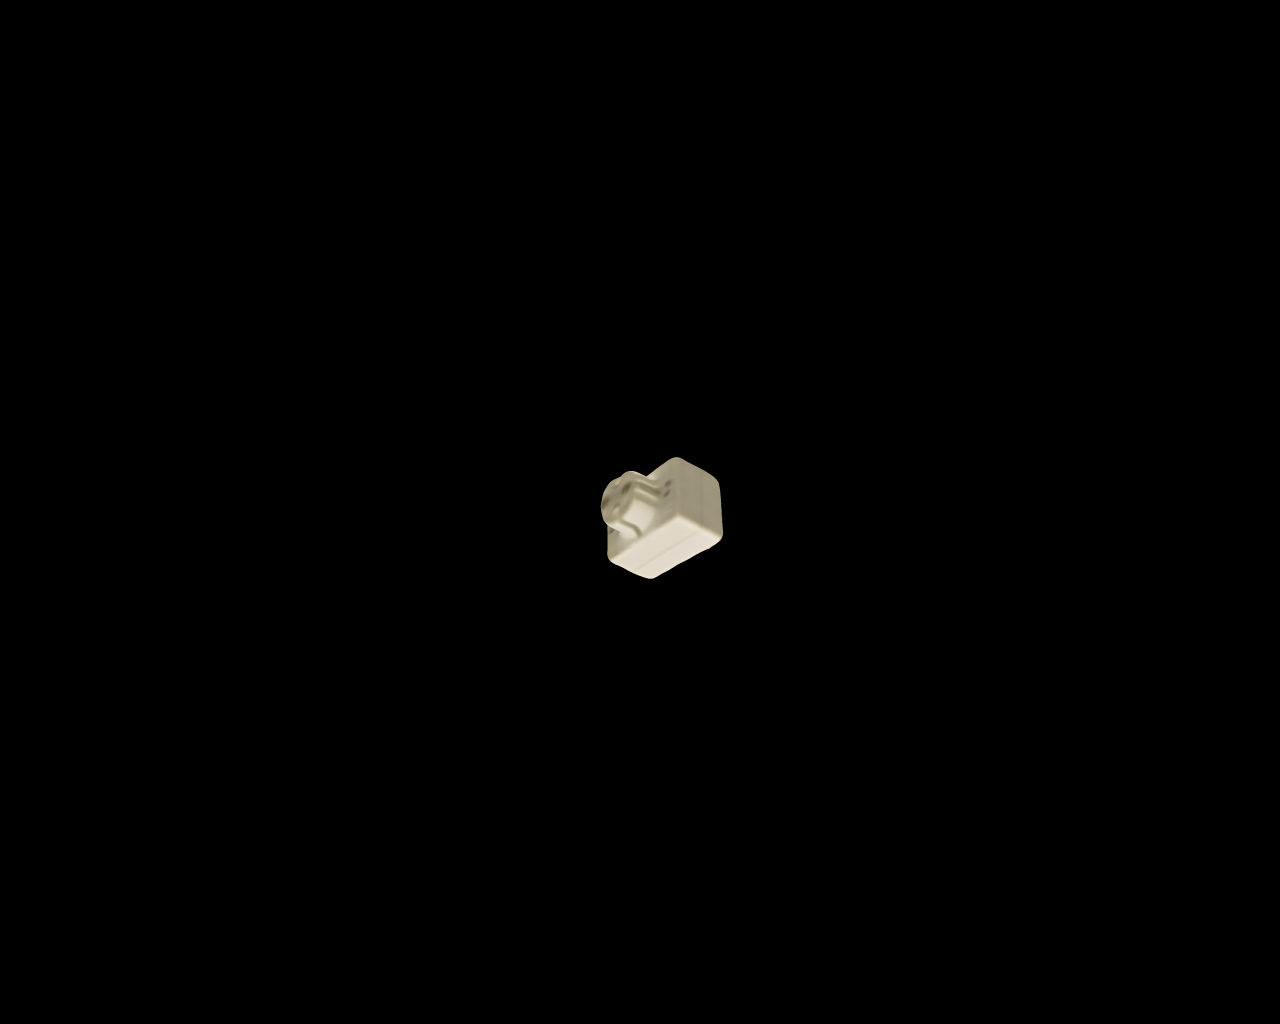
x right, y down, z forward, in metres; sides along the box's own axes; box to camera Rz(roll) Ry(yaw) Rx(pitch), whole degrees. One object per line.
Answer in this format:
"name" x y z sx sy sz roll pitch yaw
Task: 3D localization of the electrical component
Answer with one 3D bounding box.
"electrical component" 0.001 -0.003 0.650 0.076 0.047 0.065 27 -44 -33
